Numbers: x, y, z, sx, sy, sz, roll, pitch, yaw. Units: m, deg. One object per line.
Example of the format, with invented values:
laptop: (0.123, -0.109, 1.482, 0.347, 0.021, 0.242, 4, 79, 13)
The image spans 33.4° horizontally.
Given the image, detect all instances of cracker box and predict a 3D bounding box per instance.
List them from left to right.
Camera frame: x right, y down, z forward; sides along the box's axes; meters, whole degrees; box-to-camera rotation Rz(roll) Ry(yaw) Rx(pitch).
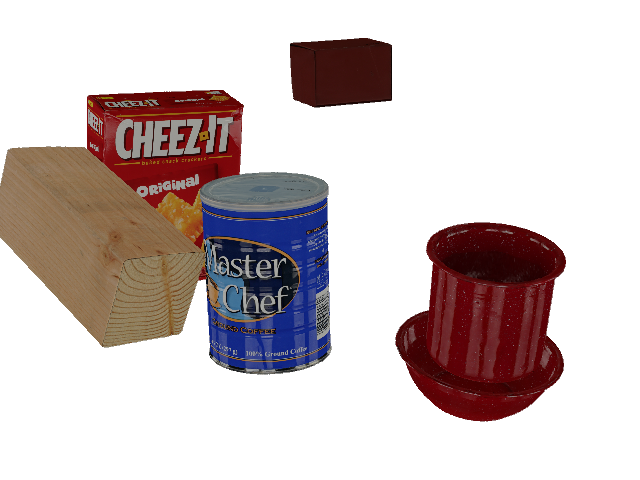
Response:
cracker box: (-0.176, -0.056, 1.202, 0.163, 0.214, 0.072, -7, 25, -28)

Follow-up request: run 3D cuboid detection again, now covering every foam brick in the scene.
foam brick: (0.018, -0.149, 0.944, 0.078, 0.051, 0.053, -8, 20, -23)

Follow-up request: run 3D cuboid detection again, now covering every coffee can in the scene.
coffee can: (-0.043, 0.024, 0.866, 0.103, 0.140, 0.103, -1, 17, 0)

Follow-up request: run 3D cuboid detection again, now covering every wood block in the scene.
wood block: (-0.210, -0.001, 0.987, 0.090, 0.091, 0.206, -6, 34, -45)

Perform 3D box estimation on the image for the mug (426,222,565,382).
mug: (0.114, 0.038, 0.742, 0.093, 0.081, 0.117, -3, 27, -10)

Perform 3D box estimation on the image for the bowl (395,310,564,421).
bowl: (0.150, 0.127, 1.035, 0.162, 0.055, 0.162, 4, 26, -2)
